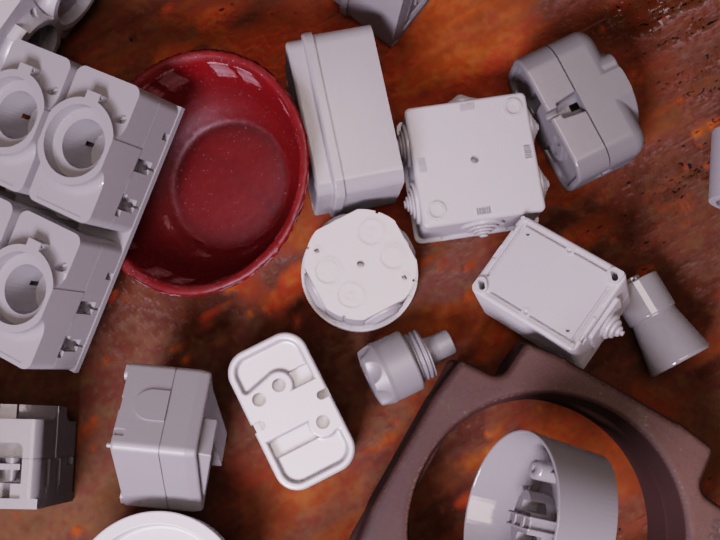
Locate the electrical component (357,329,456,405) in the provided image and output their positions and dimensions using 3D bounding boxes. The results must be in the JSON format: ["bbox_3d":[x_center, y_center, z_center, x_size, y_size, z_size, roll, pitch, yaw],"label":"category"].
[{"bbox_3d":[0.033,0.060,0.719,0.062,0.043,0.043,-25,82,-6],"label":"electrical component"}]

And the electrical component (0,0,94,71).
[{"bbox_3d":[-0.244,-0.161,0.725,0.062,0.089,0.150,32,82,4],"label":"electrical component"}]

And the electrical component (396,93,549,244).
[{"bbox_3d":[0.076,-0.070,0.737,0.100,0.048,0.099,-9,82,-3],"label":"electrical component"}]

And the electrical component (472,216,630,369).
[{"bbox_3d":[0.132,0.020,0.706,0.096,0.061,0.061,33,81,26],"label":"electrical component"}]

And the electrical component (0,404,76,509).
[{"bbox_3d":[-0.265,0.116,0.681,0.150,0.089,0.061,1,81,-1],"label":"electrical component"}]

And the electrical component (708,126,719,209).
[{"bbox_3d":[0.285,-0.056,0.712,0.108,0.108,0.060,10,87,1],"label":"electrical component"}]

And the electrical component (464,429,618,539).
[{"bbox_3d":[0.101,0.141,0.597,0.064,0.099,0.099,13,81,-5],"label":"electrical component"}]

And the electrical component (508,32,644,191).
[{"bbox_3d":[0.152,-0.111,0.742,0.059,0.053,0.095,-26,82,-5],"label":"electrical component"}]

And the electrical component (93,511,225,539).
[{"bbox_3d":[-0.125,0.206,0.684,0.108,0.060,0.108,0,81,-1],"label":"electrical component"}]

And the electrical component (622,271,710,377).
[{"bbox_3d":[0.200,0.034,0.728,0.044,0.044,0.065,-27,78,-5],"label":"electrical component"}]

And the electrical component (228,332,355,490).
[{"bbox_3d":[-0.044,0.093,0.704,0.054,0.059,0.095,-27,83,-5],"label":"electrical component"}]

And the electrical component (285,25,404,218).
[{"bbox_3d":[-0.012,-0.098,0.726,0.057,0.078,0.113,-11,81,-6],"label":"electrical component"}]

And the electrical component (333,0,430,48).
[{"bbox_3d":[0.025,-0.211,0.726,0.057,0.113,0.078,38,82,2],"label":"electrical component"}]

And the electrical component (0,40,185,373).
[{"bbox_3d":[-0.204,-0.041,0.689,0.105,0.060,0.186,24,93,21],"label":"electrical component"}]

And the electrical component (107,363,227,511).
[{"bbox_3d":[-0.120,0.111,0.687,0.061,0.096,0.061,6,52,0],"label":"electrical component"}]

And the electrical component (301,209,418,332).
[{"bbox_3d":[0.000,0.000,0.724,0.080,0.051,0.080,0,81,-1],"label":"electrical component"}]
